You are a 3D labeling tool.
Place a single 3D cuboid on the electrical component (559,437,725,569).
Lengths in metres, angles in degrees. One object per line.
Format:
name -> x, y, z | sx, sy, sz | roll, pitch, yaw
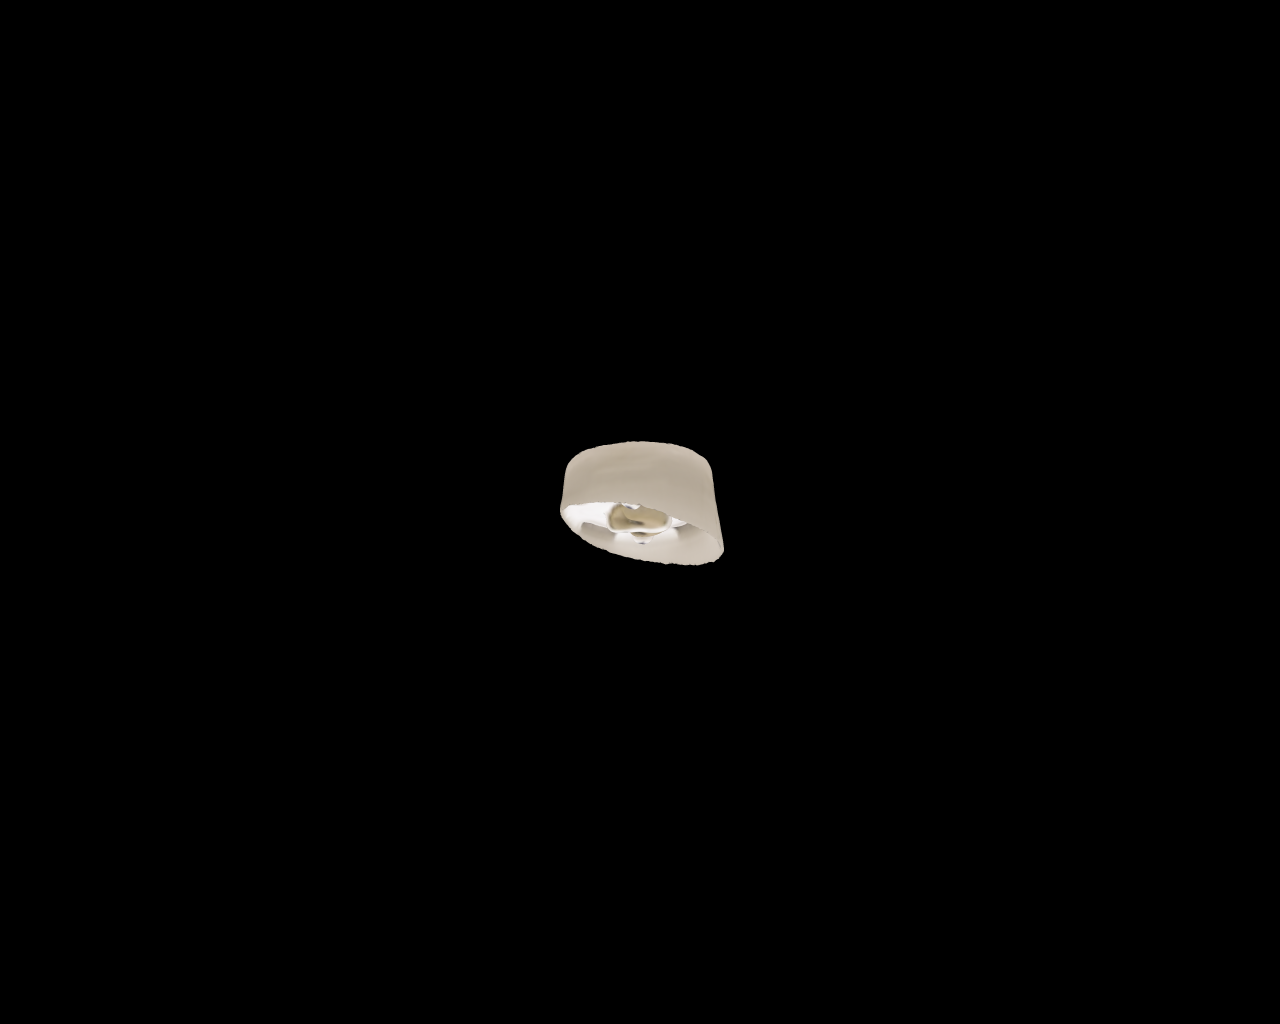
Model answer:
electrical component -> 0.001, -0.003, 0.650 | 0.099, 0.064, 0.099 | 0, -22, 0
